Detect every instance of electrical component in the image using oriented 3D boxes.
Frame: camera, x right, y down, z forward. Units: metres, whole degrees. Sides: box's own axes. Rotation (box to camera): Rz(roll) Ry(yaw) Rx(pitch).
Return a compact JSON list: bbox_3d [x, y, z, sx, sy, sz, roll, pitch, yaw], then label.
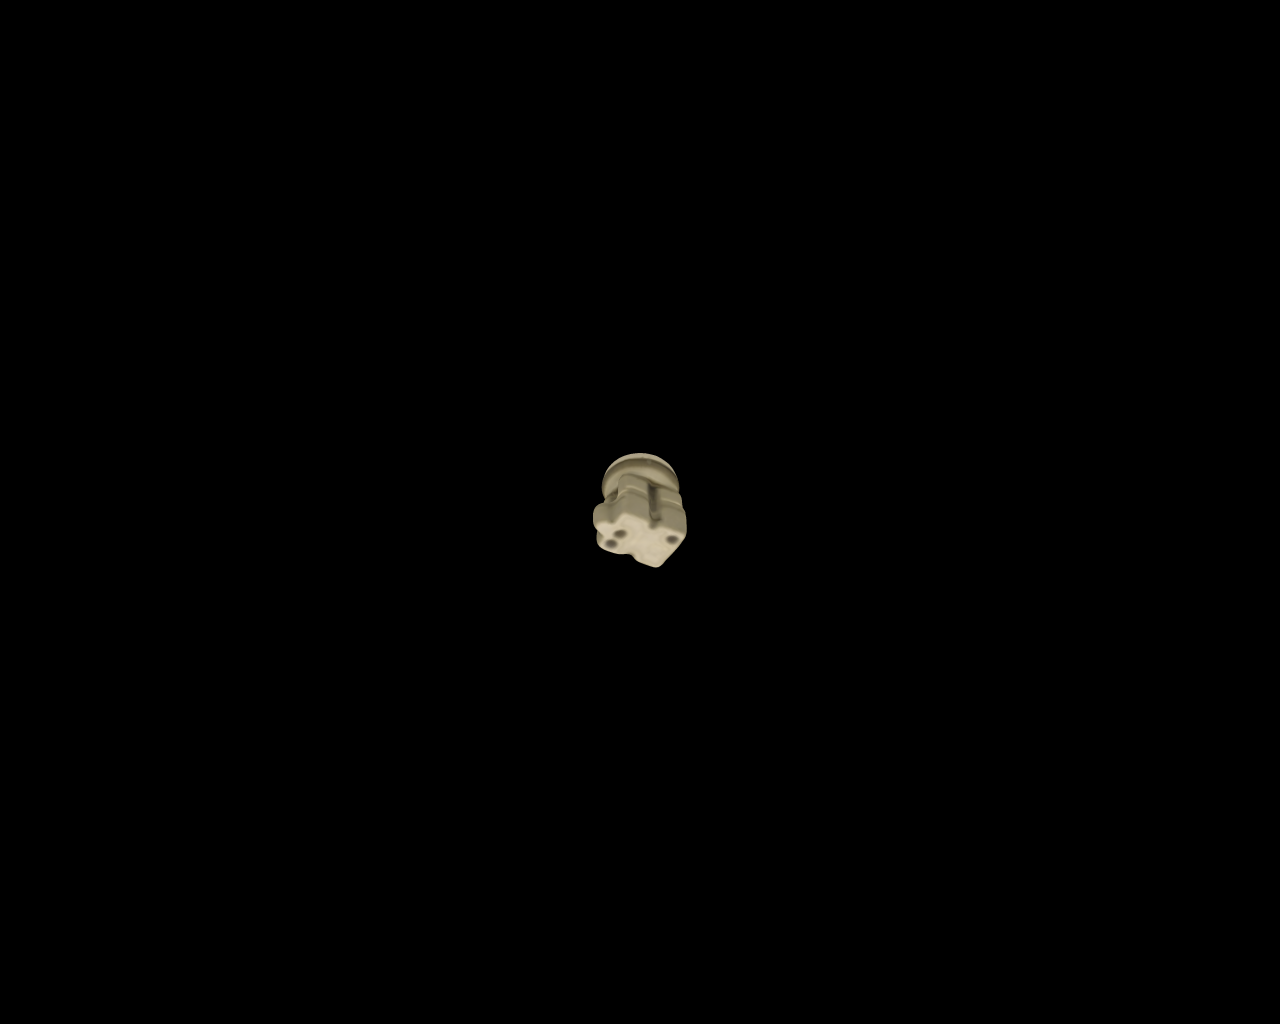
[{"bbox_3d":[0.001,-0.003,0.650,0.066,0.055,0.048,22,-48,-21],"label":"electrical component"}]
